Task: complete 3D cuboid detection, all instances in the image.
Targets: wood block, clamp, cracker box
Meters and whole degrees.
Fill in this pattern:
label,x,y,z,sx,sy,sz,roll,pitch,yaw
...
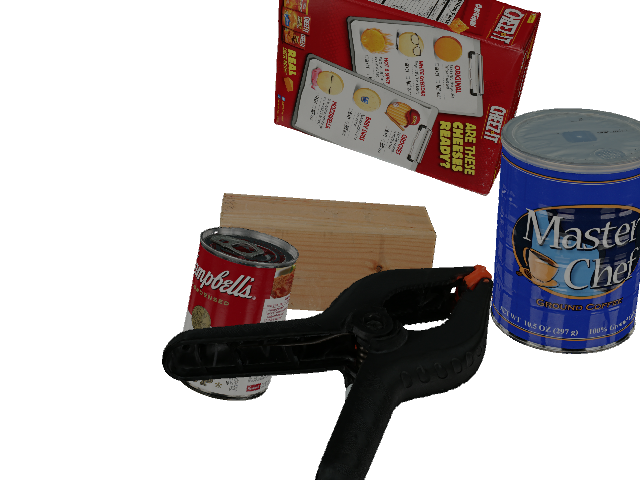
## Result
label,x,y,z,sx,sy,sz,roll,pitch,yaw
wood block,0.002,0.014,1.061,0.206,0.091,0.090,4,20,-4
clamp,0.026,0.060,0.500,0.171,0.039,0.120,-20,47,-26
cracker box,0.069,-0.149,0.939,0.214,0.164,0.072,19,49,13

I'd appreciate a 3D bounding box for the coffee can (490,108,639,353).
label,x,y,z,sx,sy,sz,roll,pitch,yaw
coffee can,0.172,-0.008,0.735,0.103,0.140,0.103,-1,27,0

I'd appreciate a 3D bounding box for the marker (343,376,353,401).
label,x,y,z,sx,sy,sz,roll,pitch,yaw
marker,0.029,0.142,0.884,0.020,0.020,0.121,0,25,1

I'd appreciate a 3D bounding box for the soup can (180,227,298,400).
label,x,y,z,sx,sy,sz,roll,pitch,yaw
soup can,-0.058,0.049,0.732,0.068,0.102,0.068,12,17,-4
